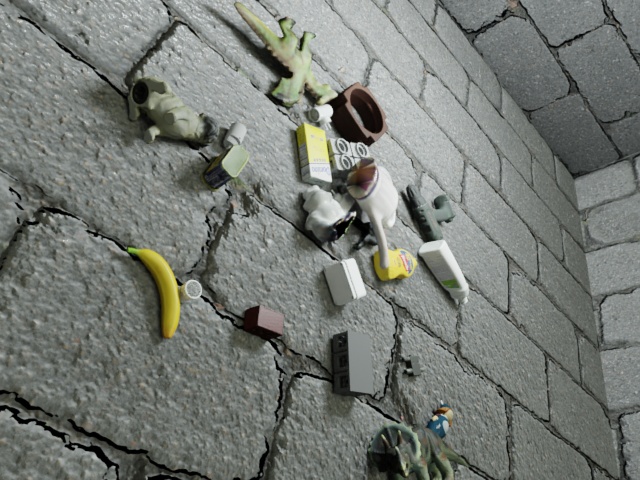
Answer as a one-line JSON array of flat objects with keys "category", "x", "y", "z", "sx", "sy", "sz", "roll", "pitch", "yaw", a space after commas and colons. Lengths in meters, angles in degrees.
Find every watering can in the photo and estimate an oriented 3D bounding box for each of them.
[{"category": "watering can", "x": 0.170, "y": -0.104, "z": 1.562, "sx": 0.221, "sy": 0.103, "sz": 0.356, "roll": 44, "pitch": 42, "yaw": -40}]

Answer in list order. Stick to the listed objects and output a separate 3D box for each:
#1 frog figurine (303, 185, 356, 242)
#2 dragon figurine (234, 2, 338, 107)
[{"category": "frog figurine", "x": 0.004, "y": -0.073, "z": 1.447, "sx": 0.161, "sy": 0.119, "sz": 0.139, "roll": 34, "pitch": 53, "yaw": 21}, {"category": "dragon figurine", "x": -0.102, "y": -0.524, "z": 1.554, "sx": 0.408, "sy": 0.121, "sz": 0.246, "roll": 12, "pitch": 70, "yaw": -42}]
